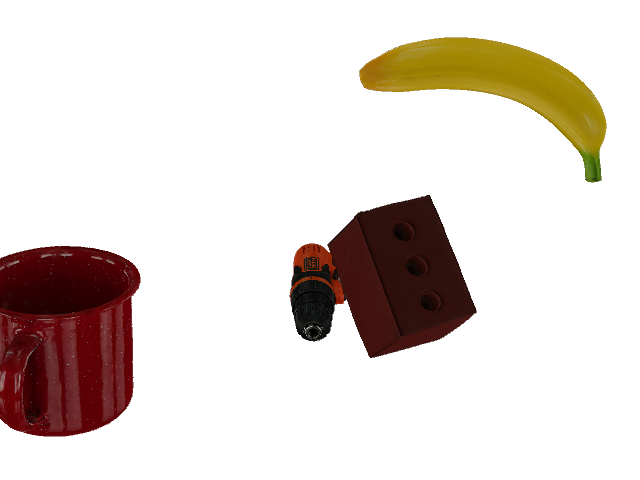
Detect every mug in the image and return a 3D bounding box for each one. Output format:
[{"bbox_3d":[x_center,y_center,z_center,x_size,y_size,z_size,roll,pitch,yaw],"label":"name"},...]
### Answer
[{"bbox_3d":[-0.151,0.063,0.604,0.093,0.081,0.117,5,24,5],"label":"mug"}]

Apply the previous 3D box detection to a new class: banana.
[{"bbox_3d":[0.128,-0.108,0.764,0.197,0.069,0.037,21,-3,-8],"label":"banana"}]

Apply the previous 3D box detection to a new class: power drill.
[{"bbox_3d":[0.058,0.055,1.235,0.187,0.057,0.184,-2,28,0],"label":"power drill"}]

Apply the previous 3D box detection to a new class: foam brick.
[{"bbox_3d":[0.047,0.022,0.632,0.052,0.078,0.051,-15,-14,-26],"label":"foam brick"}]

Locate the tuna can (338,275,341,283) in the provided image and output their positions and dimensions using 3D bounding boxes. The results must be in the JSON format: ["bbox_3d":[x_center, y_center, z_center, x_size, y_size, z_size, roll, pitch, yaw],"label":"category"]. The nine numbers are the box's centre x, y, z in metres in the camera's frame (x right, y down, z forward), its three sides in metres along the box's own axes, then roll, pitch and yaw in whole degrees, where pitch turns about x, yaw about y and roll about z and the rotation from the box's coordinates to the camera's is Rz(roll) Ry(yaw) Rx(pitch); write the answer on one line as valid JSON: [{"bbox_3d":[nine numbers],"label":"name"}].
[{"bbox_3d":[0.059,0.019,0.995,0.086,0.034,0.086,-3,19,1],"label":"tuna can"}]
